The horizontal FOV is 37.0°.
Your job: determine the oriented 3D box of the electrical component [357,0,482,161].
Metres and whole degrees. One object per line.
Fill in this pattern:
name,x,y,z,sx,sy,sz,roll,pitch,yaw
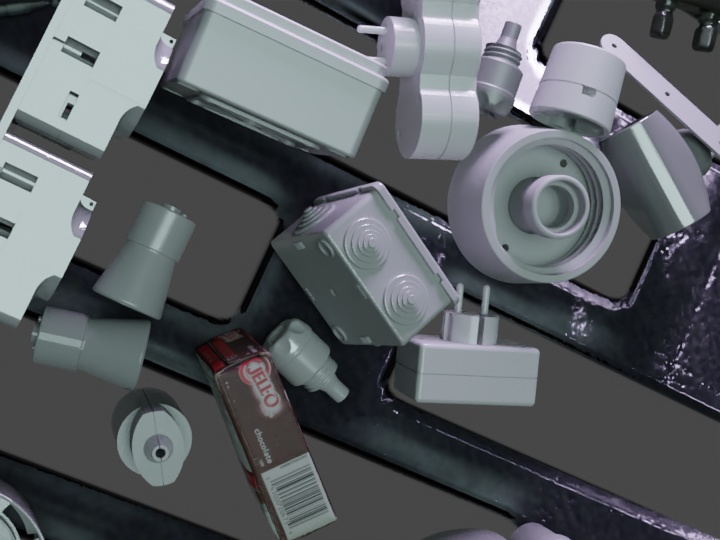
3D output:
electrical component,0.033,-0.139,0.674,0.074,0.052,0.138,0,95,-17

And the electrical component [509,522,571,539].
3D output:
electrical component,0.126,0.196,0.736,0.040,0.046,0.040,-2,95,-17

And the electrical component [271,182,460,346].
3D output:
electrical component,0.000,0.000,0.654,0.048,0.100,0.099,-41,105,-23

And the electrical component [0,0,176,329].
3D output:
electrical component,-0.168,-0.067,0.593,0.060,0.105,0.186,26,87,-17

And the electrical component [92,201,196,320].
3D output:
electrical component,-0.126,-0.008,0.645,0.044,0.044,0.065,27,82,-17

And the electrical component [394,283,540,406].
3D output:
electrical component,0.071,0.047,0.705,0.083,0.047,0.075,4,94,-17

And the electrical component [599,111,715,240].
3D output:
electrical component,0.213,-0.072,0.738,0.079,0.044,0.077,-30,93,-27

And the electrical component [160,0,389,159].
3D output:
electrical component,-0.053,-0.110,0.622,0.109,0.109,0.056,22,91,-17

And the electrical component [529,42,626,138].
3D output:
electrical component,0.145,-0.119,0.709,0.055,0.055,0.047,20,86,-17

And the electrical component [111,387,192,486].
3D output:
electrical component,-0.122,0.098,0.634,0.043,0.081,0.043,-2,95,-17

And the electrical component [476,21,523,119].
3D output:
electrical component,0.090,-0.132,0.701,0.035,0.035,0.061,21,87,-17

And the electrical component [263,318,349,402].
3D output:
electrical component,-0.032,0.061,0.683,0.061,0.035,0.035,45,82,-18

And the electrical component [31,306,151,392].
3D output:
electrical component,-0.161,0.044,0.639,0.065,0.044,0.044,14,91,-13

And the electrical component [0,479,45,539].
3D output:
electrical component,-0.229,0.166,0.617,0.099,0.064,0.099,-2,96,-17

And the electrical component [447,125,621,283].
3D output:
electrical component,0.118,-0.042,0.704,0.108,0.060,0.108,-2,95,-17

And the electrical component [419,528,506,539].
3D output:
electrical component,0.063,0.207,0.702,0.080,0.080,0.051,-18,105,-14
